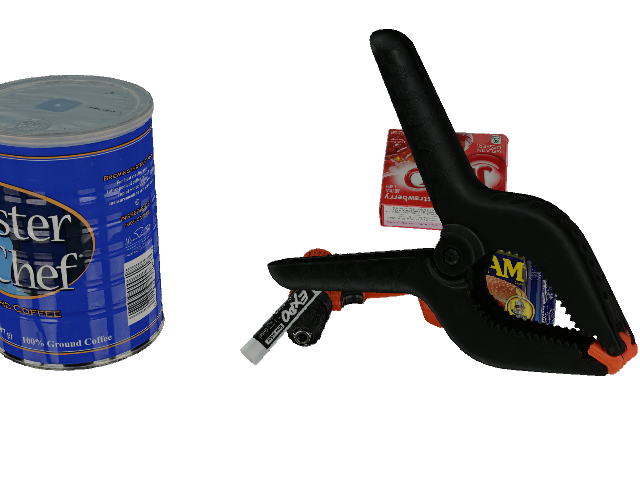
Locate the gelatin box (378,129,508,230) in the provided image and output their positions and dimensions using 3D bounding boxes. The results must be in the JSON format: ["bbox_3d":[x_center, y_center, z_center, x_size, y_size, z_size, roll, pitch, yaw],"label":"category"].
[{"bbox_3d":[0.089,-0.044,0.770,0.089,0.073,0.030,4,-37,7],"label":"gelatin box"}]

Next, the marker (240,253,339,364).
[{"bbox_3d":[-0.022,0.057,0.921,0.020,0.121,0.020,39,-17,14],"label":"marker"}]

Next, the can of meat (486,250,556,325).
[{"bbox_3d":[0.169,0.035,0.987,0.102,0.084,0.057,14,26,35],"label":"can of meat"}]

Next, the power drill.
[{"bbox_3d":[0.056,0.065,1.234,0.188,0.057,0.184,1,28,6],"label":"power drill"}]

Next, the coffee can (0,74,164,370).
[{"bbox_3d":[-0.143,-0.012,0.608,0.103,0.140,0.103,1,26,-1],"label":"coffee can"}]

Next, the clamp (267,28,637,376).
[{"bbox_3d":[0.076,-0.005,0.564,0.210,0.165,0.036,29,26,25],"label":"clamp"}]
